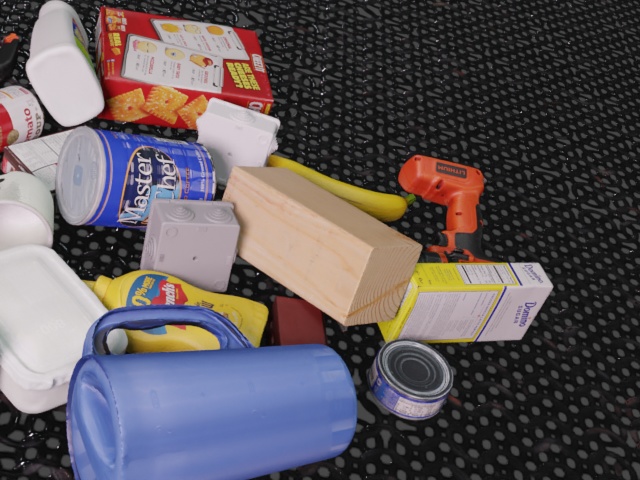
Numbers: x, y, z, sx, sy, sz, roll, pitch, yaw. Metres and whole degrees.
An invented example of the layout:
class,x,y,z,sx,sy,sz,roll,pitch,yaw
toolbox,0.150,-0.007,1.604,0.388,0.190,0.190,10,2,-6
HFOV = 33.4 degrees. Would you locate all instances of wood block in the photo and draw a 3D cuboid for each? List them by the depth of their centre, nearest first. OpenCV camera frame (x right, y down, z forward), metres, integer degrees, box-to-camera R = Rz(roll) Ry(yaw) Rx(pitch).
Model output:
class,x,y,z,sx,sy,sz,roll,pitch,yaw
wood block,-0.008,0.002,1.136,0.206,0.090,0.090,32,20,34

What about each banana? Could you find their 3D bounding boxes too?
class,x,y,z,sx,sy,sz,roll,pitch,yaw
banana,0.025,-0.058,1.317,0.197,0.037,0.069,17,18,-8

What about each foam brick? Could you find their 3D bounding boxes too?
class,x,y,z,sx,sy,sz,roll,pitch,yaw
foam brick,-0.025,0.104,1.088,0.051,0.053,0.078,9,39,-15

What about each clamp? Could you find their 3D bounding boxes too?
class,x,y,z,sx,sy,sz,roll,pitch,yaw
clamp,-0.446,-0.209,1.279,0.165,0.036,0.209,22,35,12

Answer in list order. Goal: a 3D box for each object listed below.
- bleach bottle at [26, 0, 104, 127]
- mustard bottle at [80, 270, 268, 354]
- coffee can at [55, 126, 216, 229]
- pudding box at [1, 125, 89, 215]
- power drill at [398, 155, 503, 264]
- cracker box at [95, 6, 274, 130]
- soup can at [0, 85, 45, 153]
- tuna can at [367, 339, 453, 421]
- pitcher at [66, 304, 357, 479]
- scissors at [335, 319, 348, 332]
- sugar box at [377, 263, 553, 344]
class,x,y,z,sx,sy,sz,roll,pitch,yaw
bleach bottle,-0.316,-0.238,1.306,0.068,0.102,0.251,-24,37,-1
mustard bottle,-0.152,0.078,1.058,0.191,0.058,0.096,18,44,-3
coffee can,-0.197,-0.062,1.144,0.140,0.103,0.103,4,40,-39
pudding box,-0.285,-0.080,1.199,0.113,0.039,0.090,-22,54,-42
power drill,0.140,-0.011,1.270,0.184,0.057,0.187,13,52,-21
cracker box,-0.180,-0.215,1.378,0.213,0.072,0.164,6,42,-19
soup can,-0.366,-0.129,1.190,0.068,0.069,0.102,34,34,16
tuna can,0.094,0.144,1.110,0.086,0.034,0.086,12,39,-11
pitcher,-0.094,0.146,0.945,0.242,0.149,0.145,-4,27,-32
scissors,0.012,0.024,1.228,0.096,0.016,0.202,-12,49,-34
sugar box,0.159,0.069,1.179,0.176,0.093,0.048,-1,44,-26
